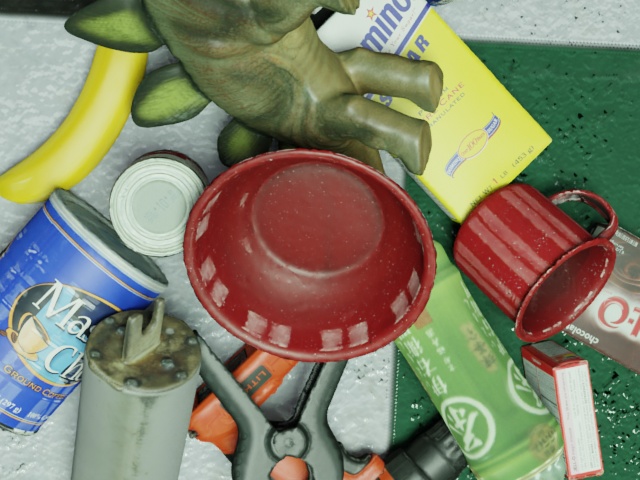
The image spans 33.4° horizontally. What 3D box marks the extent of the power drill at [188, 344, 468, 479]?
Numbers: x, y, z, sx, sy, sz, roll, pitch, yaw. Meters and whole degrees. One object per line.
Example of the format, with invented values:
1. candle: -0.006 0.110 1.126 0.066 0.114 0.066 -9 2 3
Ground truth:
1. power drill: 0.006 0.151 0.796 0.184 0.057 0.187 -42 98 -4

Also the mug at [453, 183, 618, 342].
1. mug: 0.160 0.005 0.770 0.117 0.093 0.082 -39 55 -6

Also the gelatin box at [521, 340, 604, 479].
1. gelatin box: 0.183 0.127 0.804 0.030 0.073 0.089 -12 98 -6

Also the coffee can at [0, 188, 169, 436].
1. coffee can: -0.189 0.050 0.740 0.102 0.103 0.140 42 91 -9

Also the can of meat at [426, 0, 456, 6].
1. can of meat: 0.085 -0.216 0.746 0.057 0.084 0.102 -22 99 -3

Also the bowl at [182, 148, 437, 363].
1. bowl: -0.005 0.001 0.694 0.162 0.055 0.162 4 123 6

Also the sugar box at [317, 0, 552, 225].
1. sugar box: 0.075 -0.105 0.779 0.093 0.048 0.176 -45 100 1

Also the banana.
1. banana: -0.170 -0.095 0.758 0.069 0.037 0.198 37 92 -9

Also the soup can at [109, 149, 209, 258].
1. soup can: -0.109 -0.027 0.740 0.068 0.102 0.068 -1 97 -6

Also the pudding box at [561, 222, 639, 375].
1. pudding box: 0.241 0.050 0.818 0.113 0.039 0.090 28 94 -8

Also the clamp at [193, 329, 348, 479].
1. clamp: -0.016 0.130 0.744 0.120 0.039 0.171 -15 96 -4
